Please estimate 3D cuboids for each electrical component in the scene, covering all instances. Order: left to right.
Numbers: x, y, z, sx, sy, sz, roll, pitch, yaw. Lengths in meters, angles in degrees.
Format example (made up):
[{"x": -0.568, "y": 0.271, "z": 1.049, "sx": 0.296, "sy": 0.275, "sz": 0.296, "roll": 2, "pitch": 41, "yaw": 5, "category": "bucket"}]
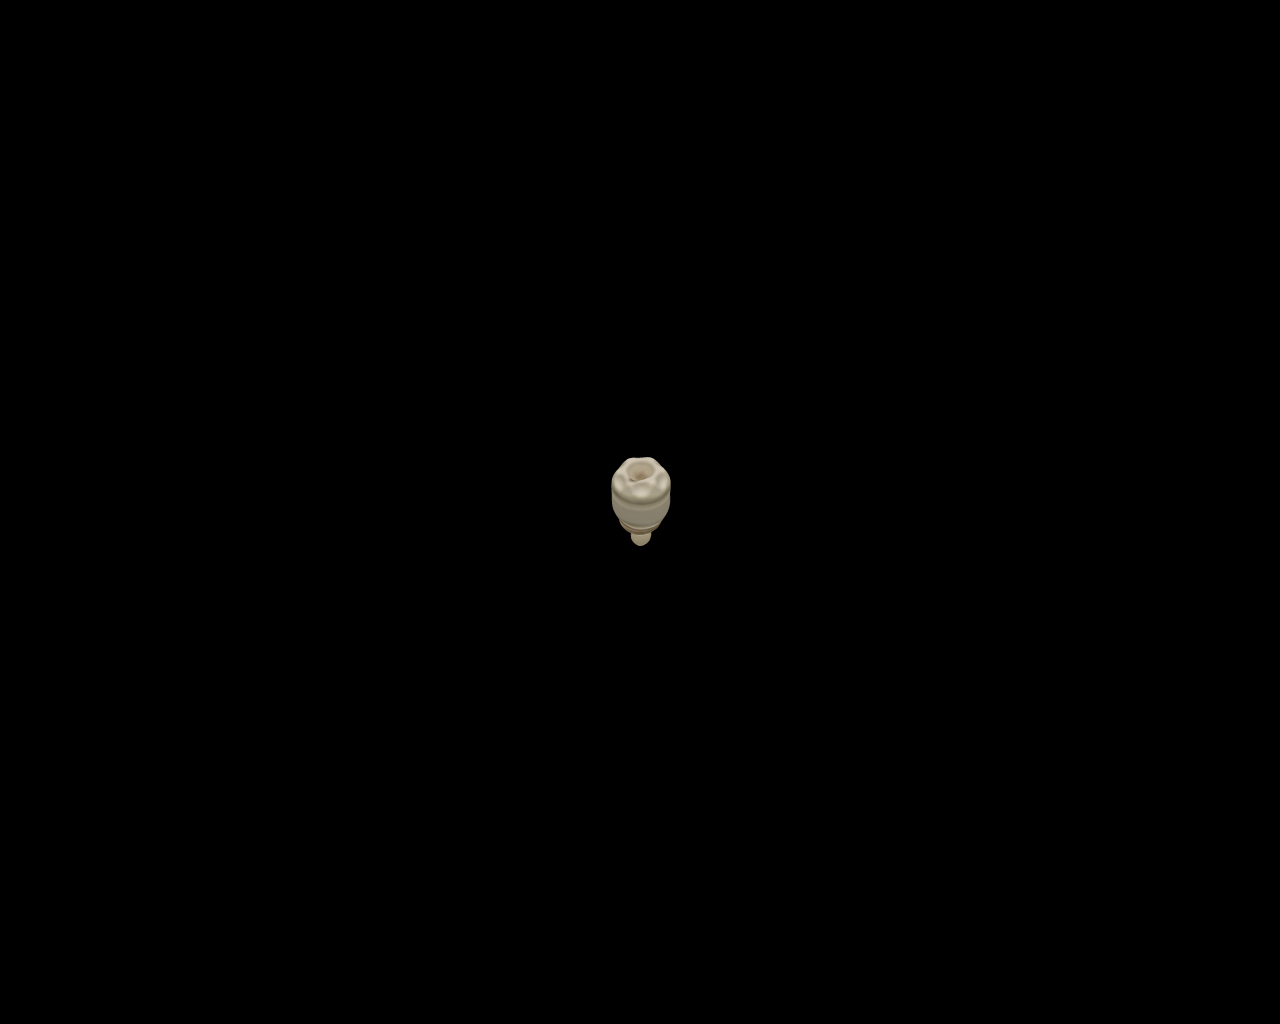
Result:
[{"x": 0.001, "y": -0.003, "z": 0.650, "sx": 0.035, "sy": 0.061, "sz": 0.035, "roll": 0, "pitch": 42, "yaw": 0, "category": "electrical component"}]
